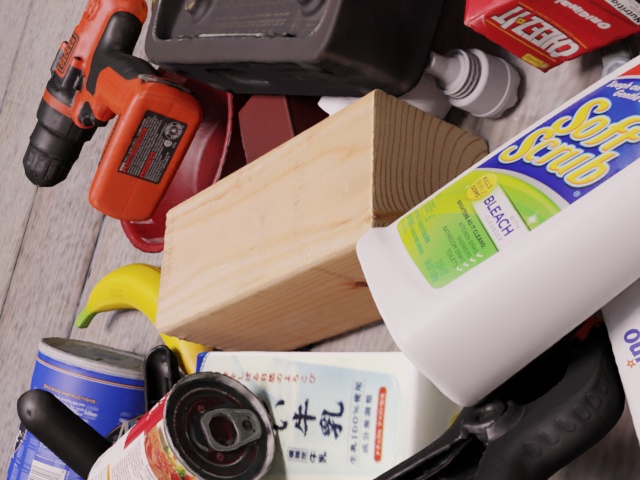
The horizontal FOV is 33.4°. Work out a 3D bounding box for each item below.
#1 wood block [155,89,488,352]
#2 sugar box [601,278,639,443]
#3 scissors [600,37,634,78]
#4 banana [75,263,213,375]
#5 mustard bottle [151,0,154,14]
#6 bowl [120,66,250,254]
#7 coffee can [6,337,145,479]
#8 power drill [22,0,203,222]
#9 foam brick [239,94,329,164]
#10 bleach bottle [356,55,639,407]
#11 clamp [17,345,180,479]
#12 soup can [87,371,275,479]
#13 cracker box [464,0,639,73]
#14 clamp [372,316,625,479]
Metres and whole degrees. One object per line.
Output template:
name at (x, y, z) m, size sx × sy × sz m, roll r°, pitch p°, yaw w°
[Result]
wood block at (-0.004, 0.001, 0.644) m, size 0.207 × 0.090 × 0.090 m, roll -24°, pitch 55°, yaw 46°
sugar box at (0.199, 0.027, 0.418) m, size 0.177 × 0.048 × 0.093 m, roll -38°, pitch 50°, yaw 43°
scissors at (0.140, -0.064, 0.541) m, size 0.096 × 0.016 × 0.202 m, roll -39°, pitch 48°, yaw 24°
banana at (-0.131, 0.056, 0.837) m, size 0.198 × 0.037 × 0.069 m, roll 13°, pitch 93°, yaw 52°
mustard bottle at (-0.056, -0.202, 0.812) m, size 0.192 × 0.058 × 0.096 m, roll -18°, pitch 65°, yaw 48°
bowl at (-0.092, -0.064, 0.811) m, size 0.162 × 0.055 × 0.162 m, roll -23°, pitch 60°, yaw 47°
coffee can at (-0.178, 0.154, 0.807) m, size 0.103 × 0.102 × 0.140 m, roll 13°, pitch 88°, yaw 53°
power drill at (-0.168, -0.091, 0.824) m, size 0.188 × 0.057 × 0.184 m, roll 48°, pitch 117°, yaw 48°
foam brick at (-0.016, -0.066, 0.719) m, size 0.053 × 0.051 × 0.078 m, roll -41°, pitch 48°, yaw 38°
bleach bottle at (0.136, -0.037, 0.470) m, size 0.251 × 0.068 × 0.102 m, roll -39°, pitch 30°, yaw 12°
clamp at (-0.106, 0.168, 0.678) m, size 0.036 × 0.164 × 0.210 m, roll -30°, pitch 77°, yaw 22°
soup can at (-0.080, 0.127, 0.597) m, size 0.102 × 0.068 × 0.068 m, roll -44°, pitch 47°, yaw 39°
cracker box at (0.172, -0.191, 0.494) m, size 0.214 × 0.072 × 0.164 m, roll -19°, pitch 54°, yaw 48°
clamp at (0.082, 0.093, 0.461) m, size 0.171 × 0.039 × 0.120 m, roll -38°, pitch 20°, yaw -18°
